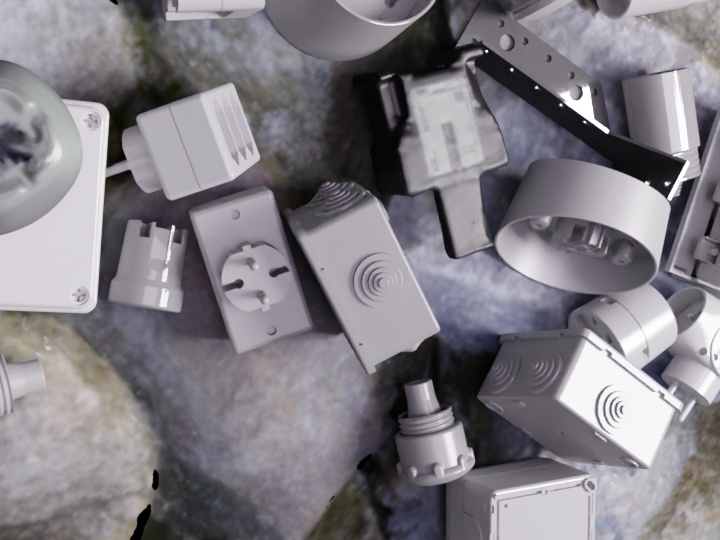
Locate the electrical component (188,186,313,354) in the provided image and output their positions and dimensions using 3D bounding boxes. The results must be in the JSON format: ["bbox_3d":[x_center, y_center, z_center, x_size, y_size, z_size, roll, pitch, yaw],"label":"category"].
[{"bbox_3d":[-0.059,0.002,0.593,0.047,0.076,0.083,-18,102,-8],"label":"electrical component"}]

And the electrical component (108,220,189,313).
[{"bbox_3d":[-0.116,-0.002,0.595,0.040,0.040,0.046,11,85,-21],"label":"electrical component"}]

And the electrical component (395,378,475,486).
[{"bbox_3d":[0.042,0.099,0.661,0.048,0.048,0.062,-13,93,-19],"label":"electrical component"}]

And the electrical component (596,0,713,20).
[{"bbox_3d":[0.196,-0.189,0.692,0.081,0.043,0.043,-14,100,-19],"label":"electrical component"}]

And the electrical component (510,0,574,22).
[{"bbox_3d":[0.119,-0.187,0.644,0.080,0.080,0.051,-33,100,-15],"label":"electrical component"}]

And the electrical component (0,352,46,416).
[{"bbox_3d":[-0.199,0.062,0.568,0.062,0.048,0.048,-11,99,-26],"label":"electrical component"}]

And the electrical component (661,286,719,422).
[{"bbox_3d":[0.231,0.065,0.728,0.077,0.044,0.079,39,81,-19],"label":"electrical component"}]

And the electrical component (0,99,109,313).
[{"bbox_3d":[-0.190,-0.036,0.554,0.109,0.056,0.108,3,94,-21],"label":"electrical component"}]

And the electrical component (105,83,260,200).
[{"bbox_3d":[-0.103,-0.065,0.584,0.077,0.065,0.047,-17,102,11],"label":"electrical component"}]

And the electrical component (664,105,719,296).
[{"bbox_3d":[0.263,-0.043,0.720,0.079,0.063,0.121,20,88,-21],"label":"electrical component"}]

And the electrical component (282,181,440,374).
[{"bbox_3d":[0.000,0.000,0.607,0.048,0.099,0.099,-27,104,-3],"label":"electrical component"}]

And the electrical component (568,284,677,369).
[{"bbox_3d":[0.172,0.039,0.699,0.047,0.055,0.055,-29,104,-20],"label":"electrical component"}]

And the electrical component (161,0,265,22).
[{"bbox_3d":[-0.080,-0.184,0.585,0.056,0.050,0.089,-7,98,-19],"label":"electrical component"}]

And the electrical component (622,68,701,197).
[{"bbox_3d":[0.199,-0.088,0.702,0.043,0.043,0.081,-14,100,-19],"label":"electrical component"}]

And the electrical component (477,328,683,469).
[{"bbox_3d":[0.133,0.081,0.665,0.100,0.100,0.048,36,69,-20],"label":"electrical component"}]

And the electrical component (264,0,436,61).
[{"bbox_3d":[-0.003,-0.176,0.620,0.099,0.064,0.099,3,83,-29],"label":"electrical component"}]

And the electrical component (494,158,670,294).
[{"bbox_3d":[0.137,-0.026,0.659,0.099,0.099,0.064,24,80,-21],"label":"electrical component"}]

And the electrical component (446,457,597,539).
[{"bbox_3d":[0.105,0.157,0.684,0.096,0.061,0.061,-3,96,-28],"label":"electrical component"}]
